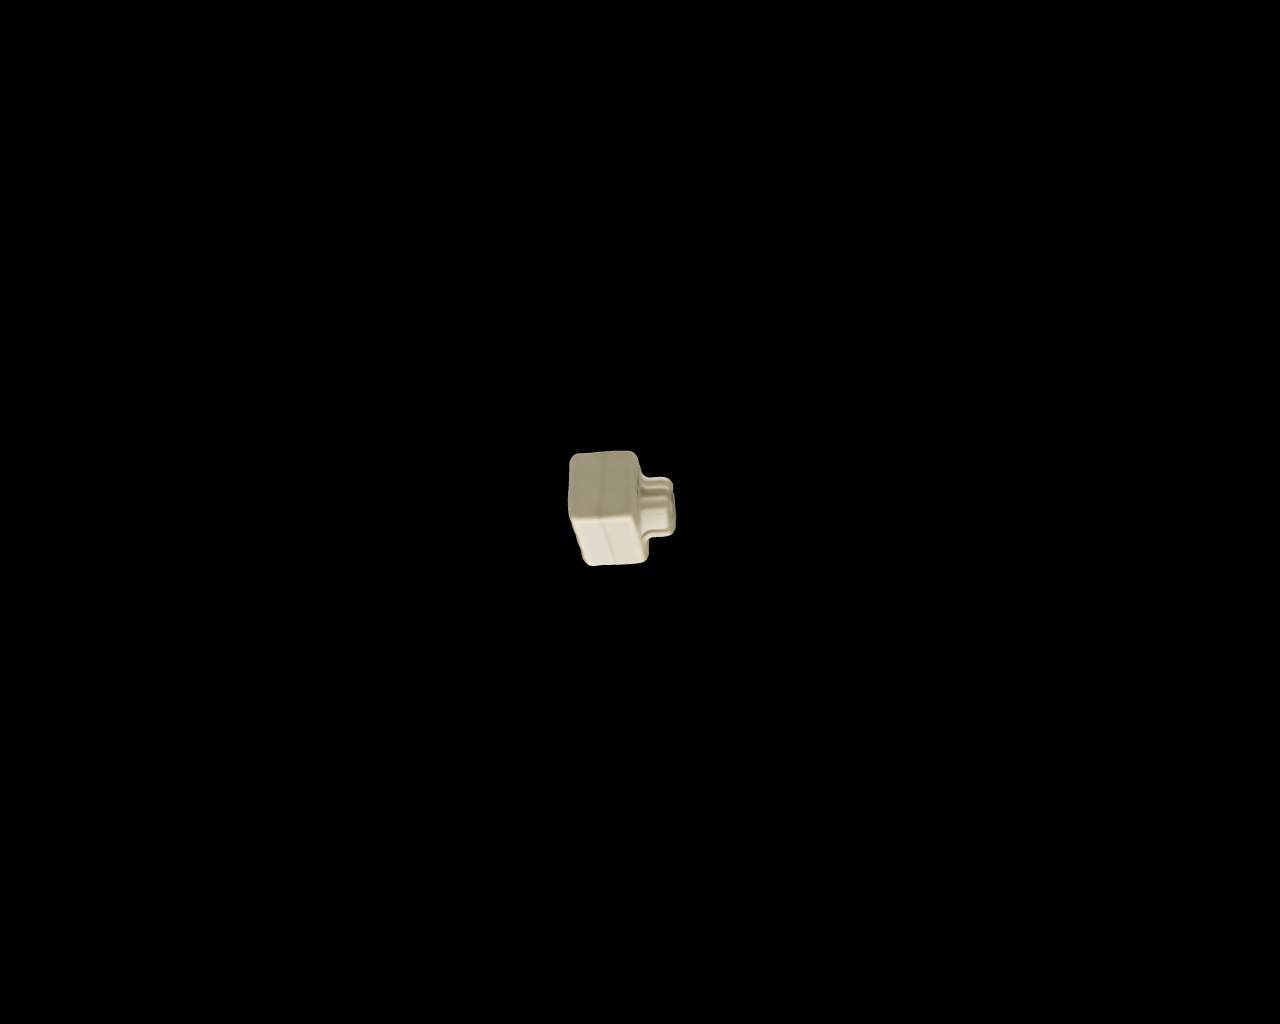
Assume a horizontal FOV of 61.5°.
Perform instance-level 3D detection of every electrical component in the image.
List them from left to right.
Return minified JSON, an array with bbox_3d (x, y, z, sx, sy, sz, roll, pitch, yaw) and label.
[{"bbox_3d":[0.001,-0.003,0.650,0.077,0.047,0.065,-4,-29,7],"label":"electrical component"}]
